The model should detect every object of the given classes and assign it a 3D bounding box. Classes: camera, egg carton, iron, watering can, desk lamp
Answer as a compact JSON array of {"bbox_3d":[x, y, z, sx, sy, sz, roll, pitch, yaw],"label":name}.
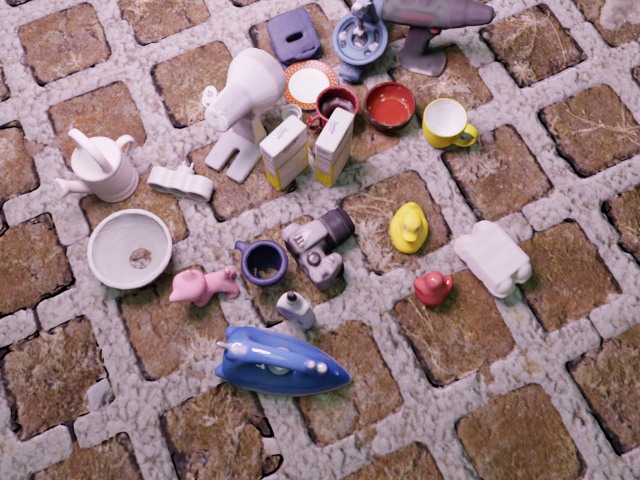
[{"bbox_3d":[0.010,0.004,1.140,0.137,0.101,0.143,-35,74,-10],"label":"camera"},{"bbox_3d":[0.344,0.036,1.139,0.107,0.069,0.150,-37,74,-11],"label":"egg carton"},{"bbox_3d":[-0.065,0.223,1.046,0.258,0.141,0.119,10,72,5],"label":"iron"},{"bbox_3d":[-0.449,-0.151,1.152,0.101,0.194,0.173,21,73,8],"label":"watering can"},{"bbox_3d":[-0.157,-0.255,1.171,0.117,0.213,0.203,28,74,10],"label":"desk lamp"}]

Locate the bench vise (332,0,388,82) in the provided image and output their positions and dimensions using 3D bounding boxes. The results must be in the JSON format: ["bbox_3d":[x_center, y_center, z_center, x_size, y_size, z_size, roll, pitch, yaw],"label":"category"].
[{"bbox_3d":[0.090,-0.479,1.238,0.121,0.220,0.207,6,71,3],"label":"bench vise"}]

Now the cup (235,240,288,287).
[{"bbox_3d":[-0.116,0.049,1.130,0.117,0.095,0.092,33,75,12],"label":"cup"}]

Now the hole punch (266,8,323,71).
[{"bbox_3d":[-0.057,-0.456,1.302,0.109,0.091,0.101,-25,72,-7],"label":"hole punch"}]

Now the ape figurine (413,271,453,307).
[{"bbox_3d":[0.221,0.087,1.112,0.077,0.092,0.076,14,72,6],"label":"ape figurine"}]

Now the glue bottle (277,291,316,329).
[{"bbox_3d":[-0.047,0.121,1.063,0.078,0.173,0.037,31,75,11],"label":"glue bottle"}]

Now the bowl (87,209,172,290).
[{"bbox_3d":[-0.373,0.026,1.153,0.167,0.075,0.167,0,71,1],"label":"bowl"}]

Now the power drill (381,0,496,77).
[{"bbox_3d":[0.242,-0.448,1.231,0.229,0.208,0.076,15,72,6],"label":"power drill"}]

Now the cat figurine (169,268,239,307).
[{"bbox_3d":[-0.227,0.084,1.108,0.128,0.118,0.067,-18,72,-5],"label":"cat figurine"}]

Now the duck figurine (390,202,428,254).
[{"bbox_3d":[0.183,-0.033,1.156,0.077,0.086,0.104,8,72,4],"label":"duck figurine"}]
